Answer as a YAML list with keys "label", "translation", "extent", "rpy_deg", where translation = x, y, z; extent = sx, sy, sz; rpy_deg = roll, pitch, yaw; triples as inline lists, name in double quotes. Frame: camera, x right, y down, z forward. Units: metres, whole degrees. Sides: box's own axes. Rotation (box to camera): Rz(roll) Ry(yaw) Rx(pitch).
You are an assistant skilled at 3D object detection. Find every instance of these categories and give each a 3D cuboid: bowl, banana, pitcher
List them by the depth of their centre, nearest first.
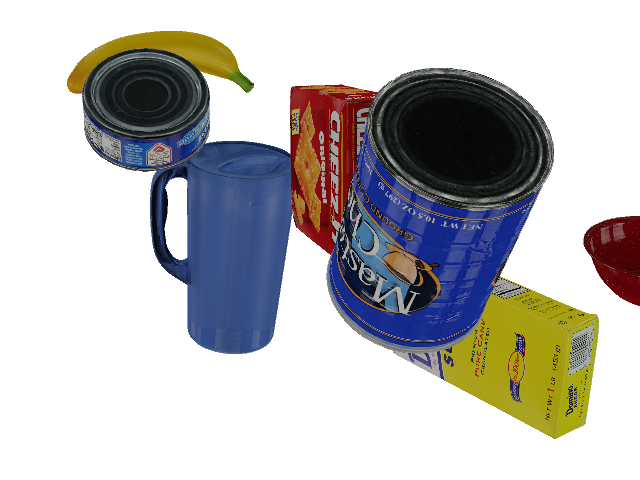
- label: "banana"
  translation: [-0.162, -0.179, 1.061]
  extent: [0.197, 0.070, 0.037]
  rpy_deg: [-7, -39, -30]
- label: "bowl"
  translation: [0.365, 0.029, 1.158]
  extent: [0.162, 0.055, 0.162]
  rpy_deg: [0, 26, 0]
- label: "pitcher"
  translation: [-0.111, 0.009, 1.282]
  extent: [0.149, 0.243, 0.144]
  rpy_deg: [20, 26, 29]

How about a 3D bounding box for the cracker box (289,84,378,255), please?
- label: "cracker box"
  translation: [0.024, -0.073, 1.102]
  extent: [0.072, 0.164, 0.214]
  rpy_deg: [-4, 13, -14]

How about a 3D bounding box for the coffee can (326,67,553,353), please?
- label: "coffee can"
  translation: [0.064, -0.014, 0.620]
  extent: [0.102, 0.103, 0.140]
  rpy_deg: [0, -38, -11]

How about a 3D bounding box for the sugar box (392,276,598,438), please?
- label: "sugar box"
  translation: [0.131, 0.076, 0.843]
  extent: [0.048, 0.093, 0.176]
  rpy_deg: [-15, 27, -41]

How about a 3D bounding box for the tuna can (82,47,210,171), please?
- label: "tuna can"
  translation: [-0.117, -0.090, 0.720]
  extent: [0.086, 0.086, 0.034]
  rpy_deg: [0, -36, -7]
